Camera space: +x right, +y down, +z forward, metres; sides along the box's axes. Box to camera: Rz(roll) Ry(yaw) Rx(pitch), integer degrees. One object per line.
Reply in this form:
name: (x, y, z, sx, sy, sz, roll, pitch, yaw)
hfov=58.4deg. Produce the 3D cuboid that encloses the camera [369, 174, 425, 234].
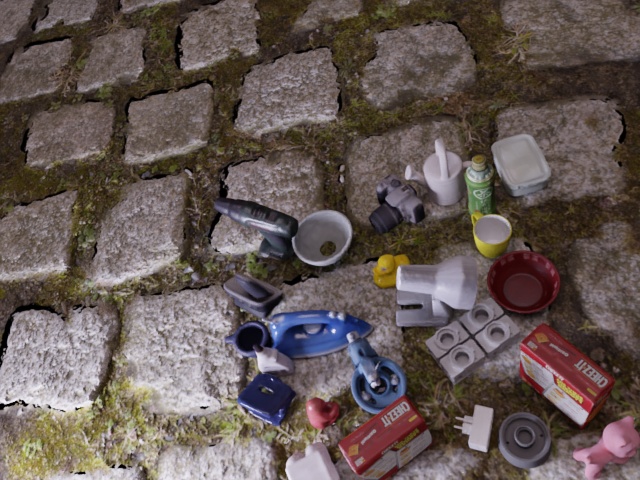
camera: (0.188, -0.093, 1.527, 0.137, 0.101, 0.142, -37, 56, -6)

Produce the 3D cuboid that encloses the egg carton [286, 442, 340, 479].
egg carton: (-0.010, 0.523, 1.236, 0.107, 0.069, 0.150, -30, 56, -1)

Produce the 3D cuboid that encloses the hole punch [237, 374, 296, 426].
hole punch: (-0.127, 0.369, 1.353, 0.108, 0.091, 0.101, 16, 66, 26)

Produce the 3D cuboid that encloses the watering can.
watering can: (0.312, -0.179, 1.483, 0.173, 0.194, 0.100, -27, 55, 0)

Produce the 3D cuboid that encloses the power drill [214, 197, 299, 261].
power drill: (-0.153, -0.030, 1.532, 0.228, 0.209, 0.076, 12, 64, 24)

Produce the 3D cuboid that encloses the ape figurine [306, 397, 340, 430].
ape figurine: (-0.001, 0.386, 1.302, 0.077, 0.092, 0.076, 28, 72, 30)

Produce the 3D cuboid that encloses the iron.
iron: (-0.009, 0.204, 1.385, 0.258, 0.142, 0.118, -10, 57, 12)

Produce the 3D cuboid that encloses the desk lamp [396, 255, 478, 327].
desk lamp: (0.260, 0.118, 1.307, 0.202, 0.214, 0.118, -4, 59, 15)

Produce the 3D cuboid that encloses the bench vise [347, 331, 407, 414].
bench vise: (0.100, 0.288, 1.252, 0.121, 0.220, 0.206, -44, 57, -11)

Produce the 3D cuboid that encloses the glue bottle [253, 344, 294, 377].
glue bottle: (-0.120, 0.280, 1.355, 0.078, 0.173, 0.037, -9, 58, 13)

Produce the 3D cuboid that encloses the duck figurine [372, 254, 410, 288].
duck figurine: (0.176, 0.066, 1.444, 0.104, 0.086, 0.077, -34, 56, -4)

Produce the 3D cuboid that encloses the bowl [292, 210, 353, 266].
bowl: (0.014, 0.006, 1.539, 0.167, 0.075, 0.167, -8, 58, 13)

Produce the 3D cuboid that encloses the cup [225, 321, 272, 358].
cup: (-0.169, 0.260, 1.430, 0.117, 0.095, 0.091, -6, 58, 15)

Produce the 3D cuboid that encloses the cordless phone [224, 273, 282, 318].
cordless phone: (-0.190, 0.114, 1.471, 0.147, 0.185, 0.094, 18, 67, 27)

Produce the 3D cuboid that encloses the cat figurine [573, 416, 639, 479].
cat figurine: (0.558, 0.398, 1.101, 0.128, 0.118, 0.067, -31, 55, -2)
